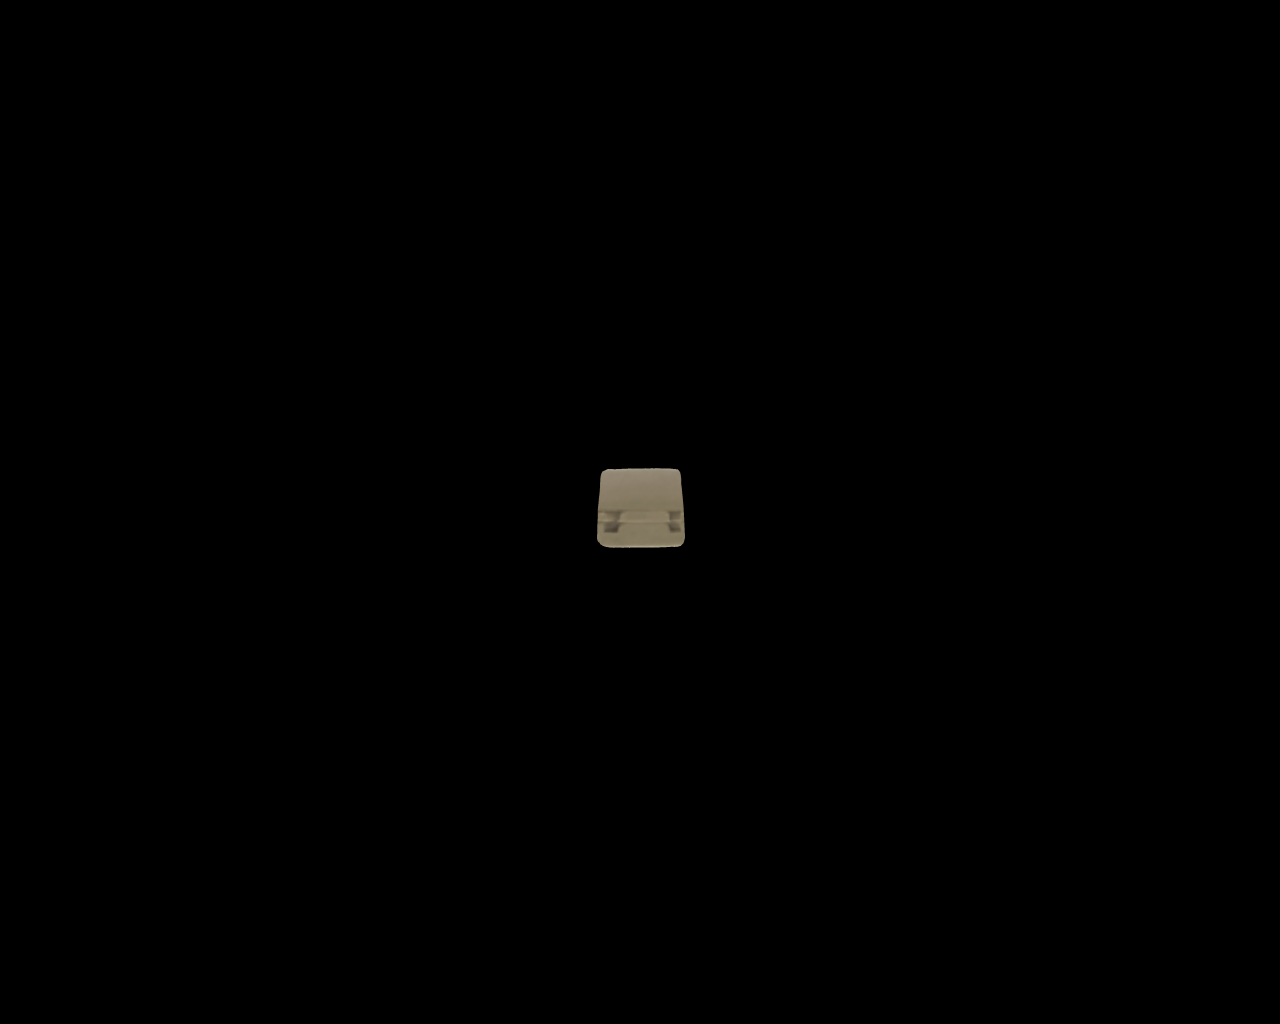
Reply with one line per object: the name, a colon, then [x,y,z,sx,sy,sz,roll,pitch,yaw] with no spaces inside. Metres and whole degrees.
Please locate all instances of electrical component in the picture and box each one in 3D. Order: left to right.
electrical component: [0.001,-0.003,0.650,0.055,0.047,0.055,0,0,0]
